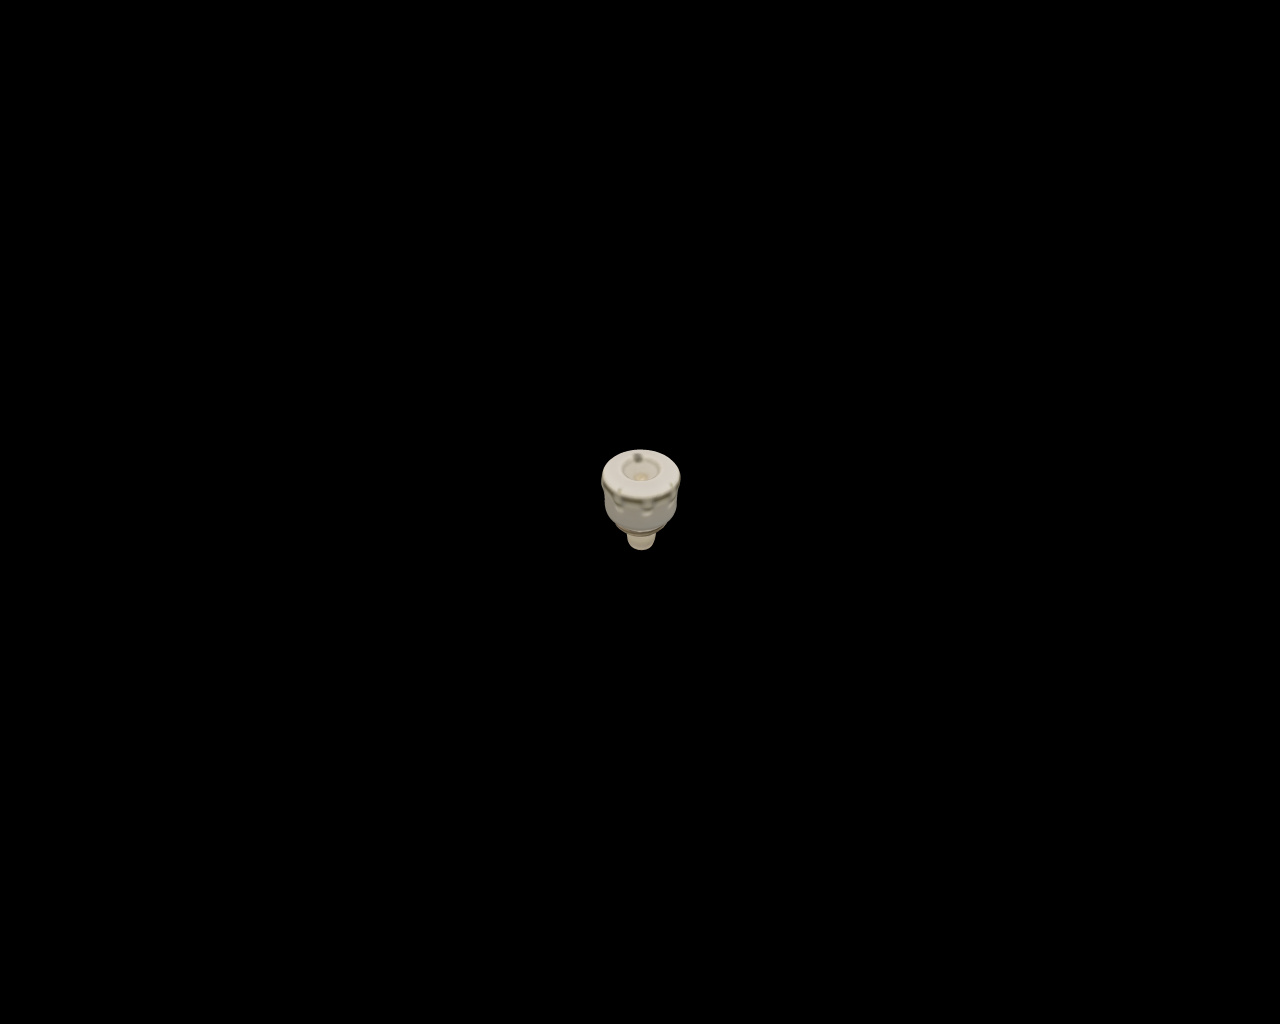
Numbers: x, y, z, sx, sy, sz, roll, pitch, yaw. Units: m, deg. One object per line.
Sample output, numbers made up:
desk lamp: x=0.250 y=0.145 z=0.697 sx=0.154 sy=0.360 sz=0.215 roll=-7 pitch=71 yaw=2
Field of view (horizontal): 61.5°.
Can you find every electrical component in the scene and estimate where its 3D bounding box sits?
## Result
electrical component: x=0.001 y=-0.003 z=0.650 sx=0.048 sy=0.062 sz=0.048 roll=0 pitch=40 yaw=0
